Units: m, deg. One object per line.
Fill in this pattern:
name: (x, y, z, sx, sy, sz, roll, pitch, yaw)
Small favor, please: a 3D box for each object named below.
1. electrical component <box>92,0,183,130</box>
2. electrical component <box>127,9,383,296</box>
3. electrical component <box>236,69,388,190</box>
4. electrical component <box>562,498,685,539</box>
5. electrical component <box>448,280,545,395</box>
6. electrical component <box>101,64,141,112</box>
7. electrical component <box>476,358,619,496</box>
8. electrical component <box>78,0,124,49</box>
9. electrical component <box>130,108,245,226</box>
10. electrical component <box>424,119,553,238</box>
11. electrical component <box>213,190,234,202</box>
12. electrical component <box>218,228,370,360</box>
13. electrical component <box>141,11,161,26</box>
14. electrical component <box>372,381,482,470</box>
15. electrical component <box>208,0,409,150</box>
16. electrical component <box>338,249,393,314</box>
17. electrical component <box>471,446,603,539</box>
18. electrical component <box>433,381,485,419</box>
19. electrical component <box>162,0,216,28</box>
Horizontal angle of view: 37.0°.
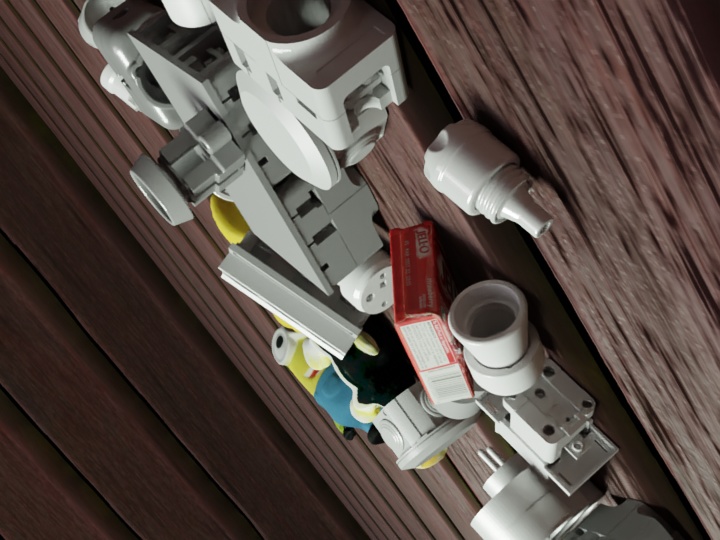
electrical component: (-0.160, -0.161, 0.850, 0.059, 0.054, 0.095, 34, 160, 53)
electrical component: (-0.061, -0.084, 0.703, 0.105, 0.060, 0.186, 38, 163, 46)
electrical component: (-0.026, -0.088, 0.589, 0.080, 0.051, 0.080, 47, 168, 14)
electrical component: (0.170, 0.184, 0.683, 0.050, 0.056, 0.089, 51, 168, -2)
electrical component: (0.078, 0.039, 0.608, 0.045, 0.045, 0.055, 39, 164, 42)
electrical component: (-0.226, -0.184, 1.063, 0.046, 0.040, 0.040, 41, 166, 14)
electrical component: (0.112, 0.088, 0.643, 0.081, 0.042, 0.063, 44, 166, 25)
electrical component: (-0.224, -0.216, 0.942, 0.043, 0.043, 0.081, 53, 168, -14)
electrical component: (-0.102, -0.059, 0.640, 0.048, 0.055, 0.066, 50, 168, 2)
electrical component: (0.059, -0.037, 0.473, 0.061, 0.035, 0.035, 43, 166, 21)
electrical component: (-0.105, -0.085, 0.882, 0.055, 0.055, 0.047, 54, 171, -16)
electrical component: (-0.046, 0.011, 0.874, 0.121, 0.063, 0.078, 34, 169, 2)
electrical component: (-0.130, -0.149, 0.801, 0.043, 0.043, 0.081, 42, 165, 36)
electrical component: (0.054, 0.120, 0.865, 0.051, 0.080, 0.080, 53, 169, 14)
electrical component: (-0.026, -0.111, 0.516, 0.089, 0.050, 0.055, 43, 167, 28)
electrical component: (0.000, 0.000, 0.775, 0.055, 0.045, 0.045, 41, 165, 37)
electrical component: (0.107, 0.144, 0.708, 0.073, 0.052, 0.138, 46, -165, 20)
electrical component: (0.070, 0.074, 0.745, 0.043, 0.043, 0.081, 47, 168, 16)
electrical component: (-0.102, -0.180, 0.602, 0.043, 0.043, 0.081, 42, 165, 34)
